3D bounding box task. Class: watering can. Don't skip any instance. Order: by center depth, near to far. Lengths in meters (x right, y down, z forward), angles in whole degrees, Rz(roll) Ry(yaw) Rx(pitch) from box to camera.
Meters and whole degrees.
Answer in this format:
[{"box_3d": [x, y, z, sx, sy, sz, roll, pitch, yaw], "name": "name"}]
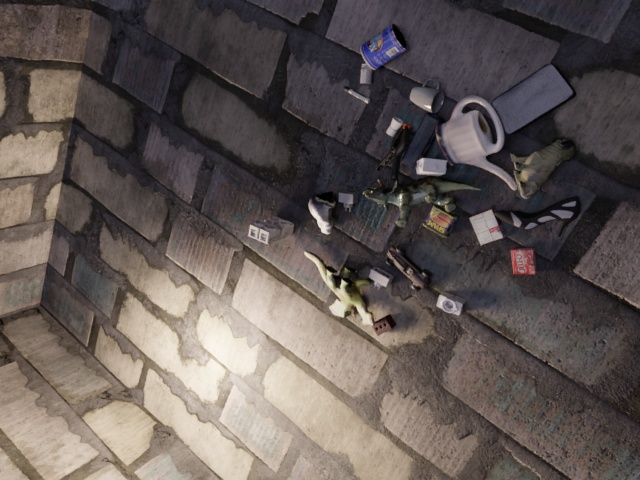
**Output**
[{"box_3d": [0.521, -0.308, 1.737, 0.222, 0.105, 0.347, -17, 95, 44], "name": "watering can"}]

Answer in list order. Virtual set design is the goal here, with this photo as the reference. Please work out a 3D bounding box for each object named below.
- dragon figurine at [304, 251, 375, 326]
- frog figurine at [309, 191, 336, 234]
[{"box_3d": [0.078, 0.223, 2.151, 0.414, 0.123, 0.238, 30, 124, 33], "name": "dragon figurine"}, {"box_3d": [0.006, -0.106, 2.111, 0.140, 0.123, 0.156, -126, 41, -49], "name": "frog figurine"}]
